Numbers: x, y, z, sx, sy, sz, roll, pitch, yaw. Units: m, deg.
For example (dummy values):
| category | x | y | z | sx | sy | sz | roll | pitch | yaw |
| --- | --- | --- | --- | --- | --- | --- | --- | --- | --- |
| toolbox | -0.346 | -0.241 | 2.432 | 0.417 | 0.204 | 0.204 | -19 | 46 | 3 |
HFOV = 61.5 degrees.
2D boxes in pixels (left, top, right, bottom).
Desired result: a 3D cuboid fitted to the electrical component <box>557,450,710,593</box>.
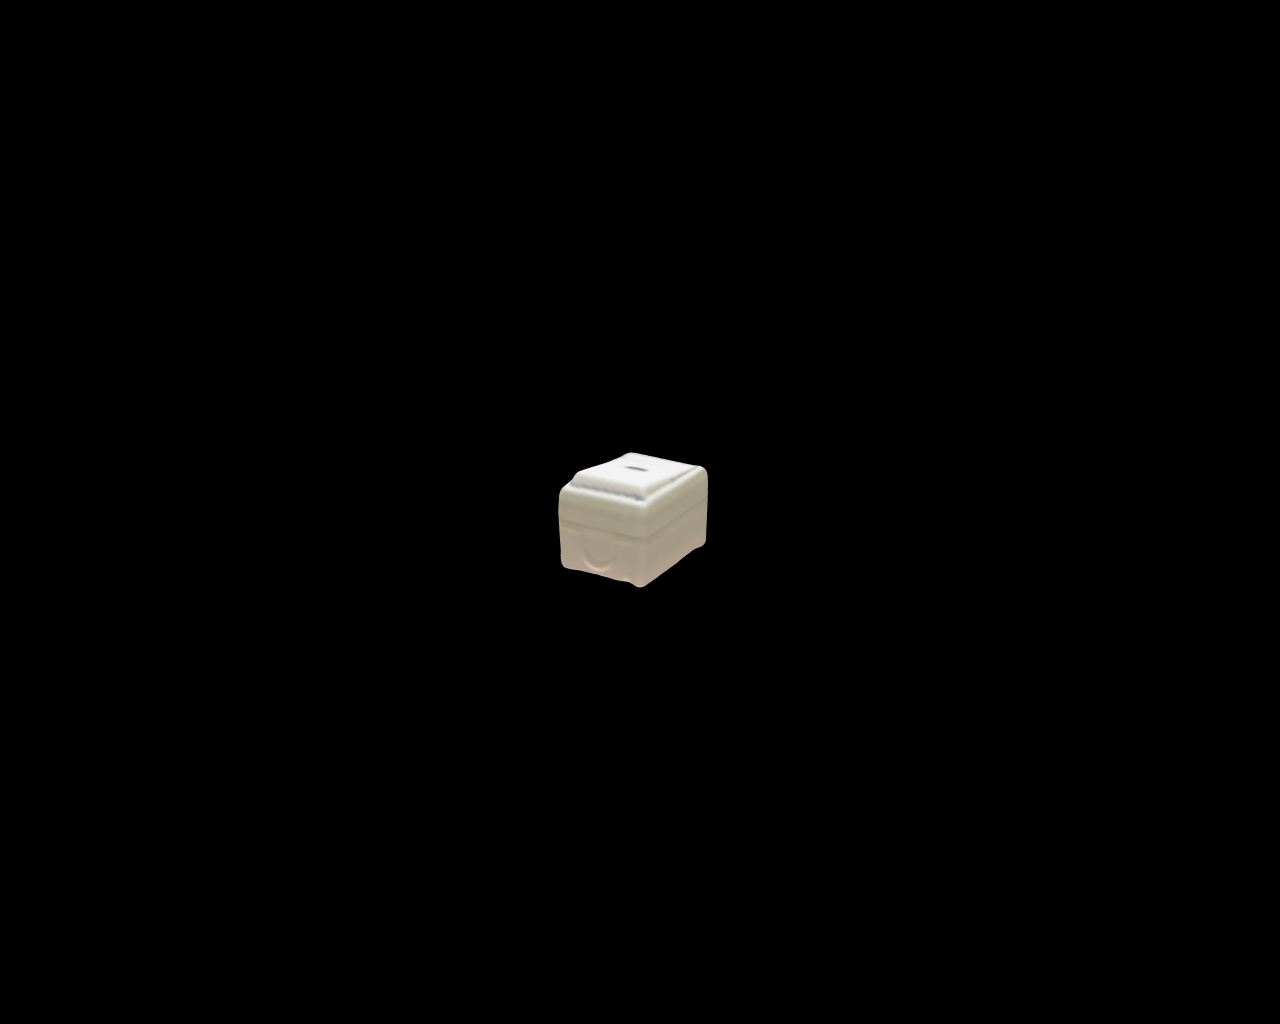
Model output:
| category | x | y | z | sx | sy | sz | roll | pitch | yaw |
| --- | --- | --- | --- | --- | --- | --- | --- | --- | --- |
| electrical component | 0.001 | -0.003 | 0.650 | 0.062 | 0.061 | 0.096 | 13 | 26 | 29 |
